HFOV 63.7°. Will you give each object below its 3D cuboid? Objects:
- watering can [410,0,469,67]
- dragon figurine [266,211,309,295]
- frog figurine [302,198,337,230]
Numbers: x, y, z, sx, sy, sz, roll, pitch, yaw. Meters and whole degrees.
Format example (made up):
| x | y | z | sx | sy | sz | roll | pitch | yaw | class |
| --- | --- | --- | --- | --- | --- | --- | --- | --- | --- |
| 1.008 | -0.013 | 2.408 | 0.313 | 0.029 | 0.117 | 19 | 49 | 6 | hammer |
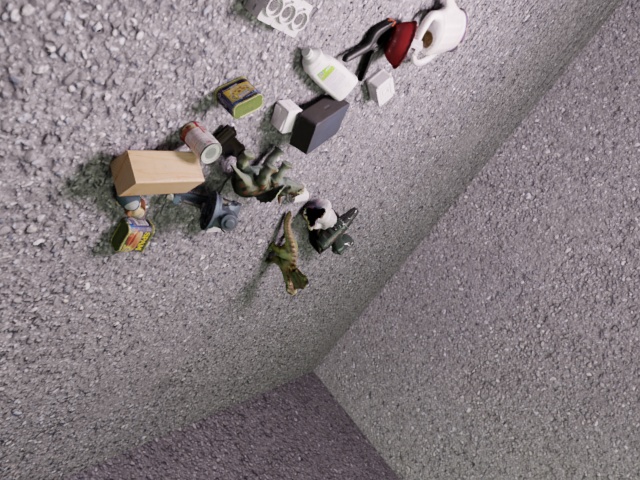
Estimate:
| x | y | z | sx | sy | sz | roll | pitch | yaw | class |
| --- | --- | --- | --- | --- | --- | --- | --- | --- | --- |
| 0.422 | -0.743 | 1.740 | 0.226 | 0.105 | 0.339 | -22 | 149 | -36 | watering can |
| -0.108 | 0.088 | 2.113 | 0.123 | 0.246 | 0.400 | -23 | 152 | -28 | dragon figurine |
| 0.006 | -0.107 | 2.127 | 0.160 | 0.123 | 0.136 | -9 | 122 | -61 | frog figurine |
